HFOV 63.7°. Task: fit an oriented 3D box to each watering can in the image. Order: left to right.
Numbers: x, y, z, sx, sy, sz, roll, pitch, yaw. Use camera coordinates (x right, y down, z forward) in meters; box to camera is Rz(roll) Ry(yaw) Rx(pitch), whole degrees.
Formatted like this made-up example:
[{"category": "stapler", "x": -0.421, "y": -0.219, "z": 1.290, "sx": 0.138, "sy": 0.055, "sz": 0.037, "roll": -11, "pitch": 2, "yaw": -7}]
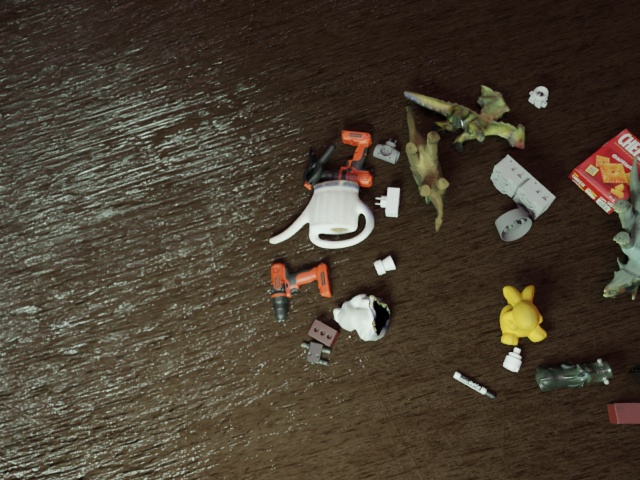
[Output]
[{"category": "watering can", "x": 0.005, "y": -0.083, "z": 1.646, "sx": 0.347, "sy": 0.102, "sz": 0.228, "roll": -1, "pitch": 70, "yaw": 19}]

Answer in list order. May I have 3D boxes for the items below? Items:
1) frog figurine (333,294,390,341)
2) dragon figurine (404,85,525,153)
[{"category": "frog figurine", "x": 0.124, "y": 0.232, "z": 1.527, "sx": 0.158, "sy": 0.124, "sz": 0.138, "roll": -21, "pitch": 87, "yaw": 43}, {"category": "dragon figurine", "x": 0.498, "y": -0.425, "z": 1.697, "sx": 0.245, "sy": 0.119, "sz": 0.414, "roll": -37, "pitch": 70, "yaw": -22}]
